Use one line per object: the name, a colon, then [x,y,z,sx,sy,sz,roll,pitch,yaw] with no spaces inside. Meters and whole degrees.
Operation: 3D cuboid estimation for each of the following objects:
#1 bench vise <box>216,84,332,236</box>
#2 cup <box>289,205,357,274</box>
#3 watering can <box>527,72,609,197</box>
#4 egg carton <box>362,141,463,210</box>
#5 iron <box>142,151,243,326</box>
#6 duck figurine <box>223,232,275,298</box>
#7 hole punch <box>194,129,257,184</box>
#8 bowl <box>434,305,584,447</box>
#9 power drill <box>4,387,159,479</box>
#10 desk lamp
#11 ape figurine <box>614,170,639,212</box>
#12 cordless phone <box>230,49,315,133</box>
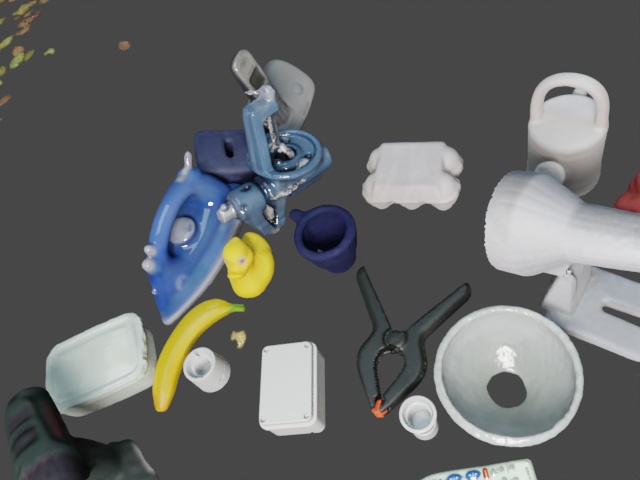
bench vise: [-0.077,-0.115,0.875,0.121,0.220,0.207,18,67,28]
cup: [0.008,0.003,0.851,0.117,0.095,0.092,32,74,32]
watering can: [0.331,-0.140,0.766,0.100,0.194,0.173,-5,59,16]
egg carton: [0.142,-0.097,0.881,0.150,0.070,0.107,1,61,20]
iron: [-0.221,-0.007,0.908,0.118,0.142,0.258,7,63,23]
duck figurine: [-0.118,0.027,0.886,0.077,0.086,0.104,-4,59,17]
hole punch: [-0.160,-0.147,1.002,0.101,0.091,0.108,-20,56,7]
bowl: [0.224,0.168,0.688,0.167,0.075,0.167,-9,58,14]
power drill: [-0.296,0.286,0.715,0.076,0.209,0.228,-46,56,-11]
desk lamp: [0.302,0.023,0.664,0.202,0.214,0.118,22,69,29]
ape figurine: [0.427,-0.061,0.746,0.077,0.092,0.076,-13,57,12]
cordless phone: [-0.086,-0.277,0.999,0.094,0.185,0.147,5,62,22]
